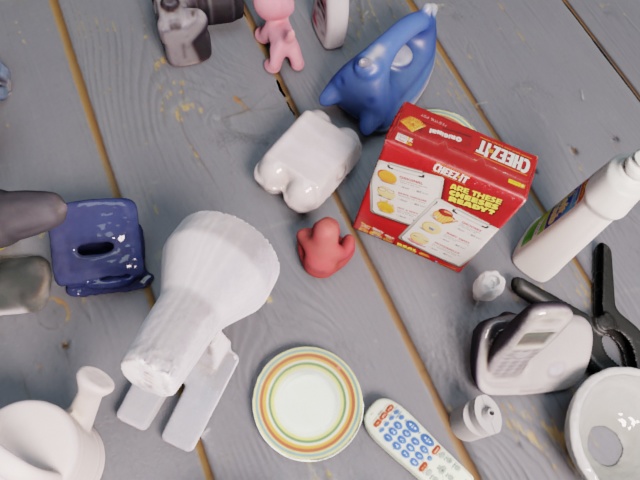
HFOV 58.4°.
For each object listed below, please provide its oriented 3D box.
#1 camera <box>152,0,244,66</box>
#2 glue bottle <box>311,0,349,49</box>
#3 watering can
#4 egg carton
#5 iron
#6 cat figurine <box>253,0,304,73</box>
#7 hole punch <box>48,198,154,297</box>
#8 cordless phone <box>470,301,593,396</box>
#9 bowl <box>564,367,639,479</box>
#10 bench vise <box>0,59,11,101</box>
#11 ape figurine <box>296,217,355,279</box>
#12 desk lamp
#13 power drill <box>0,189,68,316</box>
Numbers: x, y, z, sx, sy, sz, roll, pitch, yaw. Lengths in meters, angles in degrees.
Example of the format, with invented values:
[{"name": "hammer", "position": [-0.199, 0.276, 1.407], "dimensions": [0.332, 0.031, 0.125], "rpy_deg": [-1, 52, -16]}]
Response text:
[{"name": "camera", "position": [-0.184, -0.357, 0.869], "dimensions": [0.137, 0.101, 0.143], "rpy_deg": [-12, 67, -13]}, {"name": "glue bottle", "position": [0.020, -0.377, 0.867], "dimensions": [0.037, 0.173, 0.078], "rpy_deg": [-19, 69, -16]}, {"name": "watering can", "position": [-0.273, 0.197, 0.544], "dimensions": [0.101, 0.194, 0.173], "rpy_deg": [18, 64, 1]}, {"name": "egg carton", "position": [-0.014, -0.109, 0.794], "dimensions": [0.107, 0.069, 0.150], "rpy_deg": [33, 65, 8]}, {"name": "iron", "position": [0.116, -0.280, 0.852], "dimensions": [0.118, 0.141, 0.259], "rpy_deg": [37, 66, 10]}, {"name": "cat figurine", "position": [-0.064, -0.339, 0.868], "dimensions": [0.067, 0.118, 0.127], "rpy_deg": [-16, 68, -14]}, {"name": "hole punch", "position": [-0.264, 0.010, 0.691], "dimensions": [0.109, 0.091, 0.101], "rpy_deg": [-8, 66, -11]}, {"name": "cordless phone", "position": [0.263, 0.117, 0.661], "dimensions": [0.148, 0.185, 0.094], "rpy_deg": [-4, 65, -9]}, {"name": "bowl", "position": [0.358, 0.239, 0.678], "dimensions": [0.167, 0.075, 0.167], "rpy_deg": [3, 65, -6]}, {"name": "bench vise", "position": [-0.474, -0.217, 0.697], "dimensions": [0.121, 0.220, 0.207], "rpy_deg": [-10, 67, -12]}, {"name": "ape figurine", "position": [0.007, 0.003, 0.731], "dimensions": [0.077, 0.092, 0.076], "rpy_deg": [26, 64, 5]}, {"name": "desk lamp", "position": [-0.132, 0.099, 0.599], "dimensions": [0.118, 0.213, 0.203], "rpy_deg": [23, 64, 4]}, {"name": "power drill", "position": [-0.365, 0.013, 0.610], "dimensions": [0.230, 0.208, 0.075], "rpy_deg": [-5, 66, -10]}]
